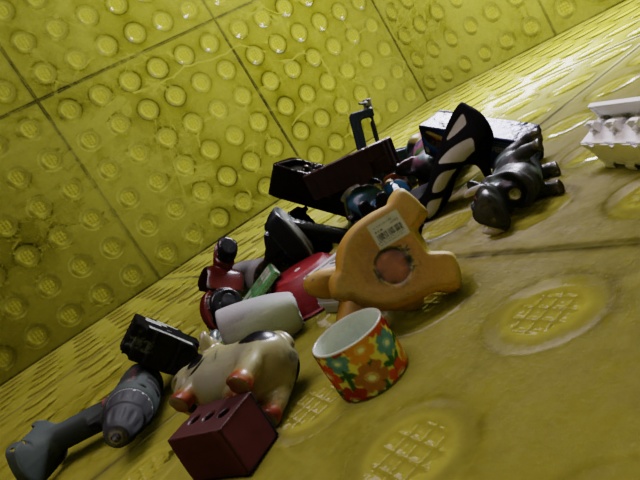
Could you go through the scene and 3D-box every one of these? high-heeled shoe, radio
[{"bbox_3d":[0.173,-0.114,0.862,0.249,0.145,0.086,-19,15,46],"label":"high-heeled shoe"},{"bbox_3d":[0.020,-0.109,1.125,0.230,0.073,0.131,18,21,11],"label":"radio"}]

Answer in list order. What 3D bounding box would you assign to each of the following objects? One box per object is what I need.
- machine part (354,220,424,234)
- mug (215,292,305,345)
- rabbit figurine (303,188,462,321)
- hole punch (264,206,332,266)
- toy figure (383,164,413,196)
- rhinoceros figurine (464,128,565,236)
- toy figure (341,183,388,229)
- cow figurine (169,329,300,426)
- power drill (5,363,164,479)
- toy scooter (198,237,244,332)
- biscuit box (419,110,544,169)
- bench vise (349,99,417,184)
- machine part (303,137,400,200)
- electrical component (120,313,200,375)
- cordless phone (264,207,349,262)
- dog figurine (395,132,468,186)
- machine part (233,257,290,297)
[{"bbox_3d":[0.093,-0.002,0.805,0.139,0.039,0.084,-7,60,54],"label":"machine part"},{"bbox_3d":[-0.078,0.113,0.736,0.107,0.080,0.109,-21,3,-3],"label":"mug"},{"bbox_3d":[0.071,0.039,0.612,0.162,0.122,0.173,-41,-5,3],"label":"rabbit figurine"},{"bbox_3d":[-0.055,0.007,1.071,0.092,0.115,0.142,-34,6,41],"label":"hole punch"},{"bbox_3d":[0.150,-0.101,1.050,0.058,0.064,0.154,-3,24,11],"label":"toy figure"},{"bbox_3d":[0.240,-0.075,0.678,0.112,0.073,0.190,-23,13,36],"label":"rhinoceros figurine"},{"bbox_3d":[0.081,-0.054,0.950,0.082,0.089,0.180,0,10,-7],"label":"toy figure"},{"bbox_3d":[-0.100,0.148,0.595,0.195,0.085,0.127,-27,17,39],"label":"cow figurine"},{"bbox_3d":[-0.317,0.255,0.740,0.207,0.086,0.232,-35,8,3],"label":"power drill"},{"bbox_3d":[-0.187,0.096,0.986,0.075,0.184,0.135,11,-33,-26],"label":"toy scooter"},{"bbox_3d":[0.256,-0.160,0.868,0.059,0.062,0.203,-37,36,-23],"label":"biscuit box"},{"bbox_3d":[0.111,-0.191,1.209,0.224,0.240,0.129,-13,10,13],"label":"bench vise"},{"bbox_3d":[0.057,-0.126,0.959,0.179,0.056,0.179,-24,8,3],"label":"machine part"},{"bbox_3d":[-0.250,0.166,0.846,0.058,0.115,0.134,-64,16,-9],"label":"electrical component"},{"bbox_3d":[-0.002,-0.003,0.924,0.184,0.088,0.146,6,6,-2],"label":"cordless phone"},{"bbox_3d":[0.209,-0.149,1.046,0.219,0.108,0.192,-42,15,-35],"label":"dog figurine"},{"bbox_3d":[-0.119,0.073,1.025,0.079,0.079,0.243,-36,12,-24],"label":"machine part"}]
